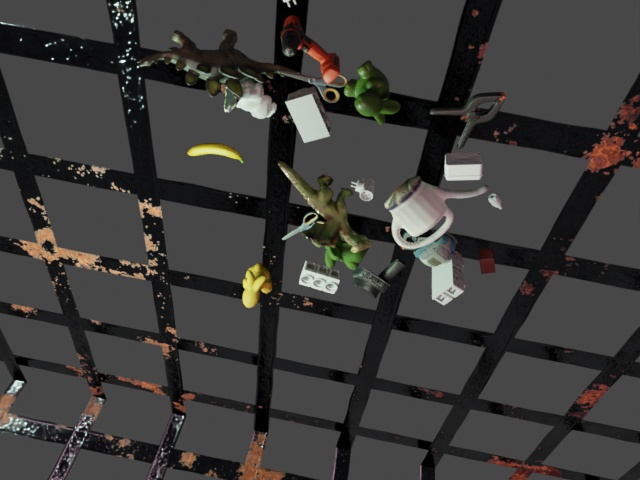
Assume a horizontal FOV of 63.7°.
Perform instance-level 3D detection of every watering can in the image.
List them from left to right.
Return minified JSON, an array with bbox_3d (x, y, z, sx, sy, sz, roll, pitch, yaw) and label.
[{"bbox_3d":[0.366,-0.124,1.712,0.345,0.105,0.223,-42,102,13],"label":"watering can"}]

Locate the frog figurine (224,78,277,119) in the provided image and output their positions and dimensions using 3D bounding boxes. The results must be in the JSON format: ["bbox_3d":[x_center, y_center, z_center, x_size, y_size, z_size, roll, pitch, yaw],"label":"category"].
[{"bbox_3d":[-0.205,-0.435,1.576,0.160,0.124,0.135,-5,164,-30],"label":"frog figurine"}]

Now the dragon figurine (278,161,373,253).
[{"bbox_3d":[0.005,-0.087,1.735,0.408,0.249,0.120,28,136,-15],"label":"dragon figurine"}]
